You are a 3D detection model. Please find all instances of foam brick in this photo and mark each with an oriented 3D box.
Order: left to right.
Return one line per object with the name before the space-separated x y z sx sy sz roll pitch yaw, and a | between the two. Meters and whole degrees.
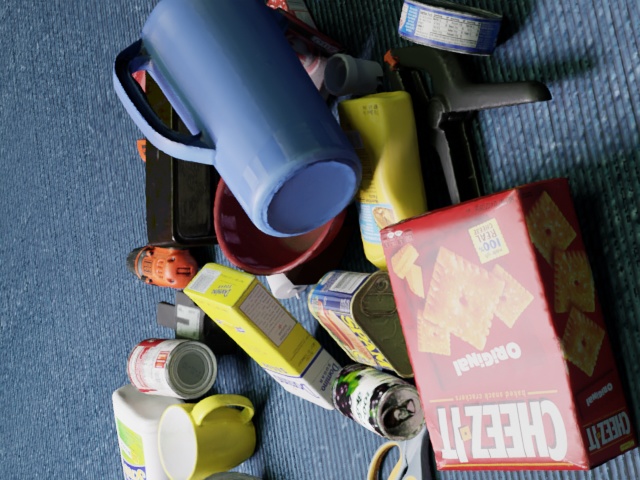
foam brick | -0.007 0.001 1.097 0.053 0.051 0.078 49 128 39

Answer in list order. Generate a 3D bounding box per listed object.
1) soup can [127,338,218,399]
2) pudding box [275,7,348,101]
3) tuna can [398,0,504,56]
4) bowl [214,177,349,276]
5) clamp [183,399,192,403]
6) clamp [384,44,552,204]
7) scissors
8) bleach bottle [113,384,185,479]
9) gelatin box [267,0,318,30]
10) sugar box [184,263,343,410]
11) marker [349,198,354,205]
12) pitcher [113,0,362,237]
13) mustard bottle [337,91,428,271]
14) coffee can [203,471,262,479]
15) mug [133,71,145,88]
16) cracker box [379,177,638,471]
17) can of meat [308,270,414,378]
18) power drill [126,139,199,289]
soup can | -0.172 0.148 1.235 0.102 0.068 0.068 -6 85 55
pudding box | -0.032 -0.170 1.106 0.090 0.039 0.114 34 128 14
tuna can | 0.110 -0.183 0.908 0.086 0.085 0.034 33 118 49
bowl | -0.026 -0.037 1.037 0.162 0.055 0.162 -14 66 35
clamp | -0.175 0.215 1.336 0.172 0.039 0.120 -28 64 52
clamp | 0.120 -0.117 0.930 0.210 0.036 0.165 61 144 36
scissors | 0.101 0.188 0.978 0.202 0.016 0.096 -58 45 37
bleach bottle | -0.203 0.303 1.326 0.103 0.067 0.251 27 127 46
gelatin box | -0.037 -0.218 1.153 0.073 0.030 0.089 -52 51 41
sugar box | -0.049 0.097 1.062 0.048 0.176 0.093 -50 33 -18
marker | -0.002 -0.073 1.116 0.121 0.020 0.020 46 126 43
pitcher | -0.071 -0.118 0.974 0.149 0.144 0.243 -42 56 15
mustard bottle | 0.064 -0.037 0.974 0.096 0.058 0.191 -168 67 -66
coffee can | -0.103 0.344 1.183 0.103 0.102 0.140 41 123 46
mug | -0.183 -0.215 1.316 0.117 0.093 0.081 -82 14 -69
cracker box | 0.142 0.073 0.849 0.164 0.071 0.214 -16 87 52
can of meat | 0.047 0.074 0.984 0.102 0.057 0.084 51 158 -22
power drill | -0.201 -0.034 1.353 0.185 0.057 0.188 6 96 61
